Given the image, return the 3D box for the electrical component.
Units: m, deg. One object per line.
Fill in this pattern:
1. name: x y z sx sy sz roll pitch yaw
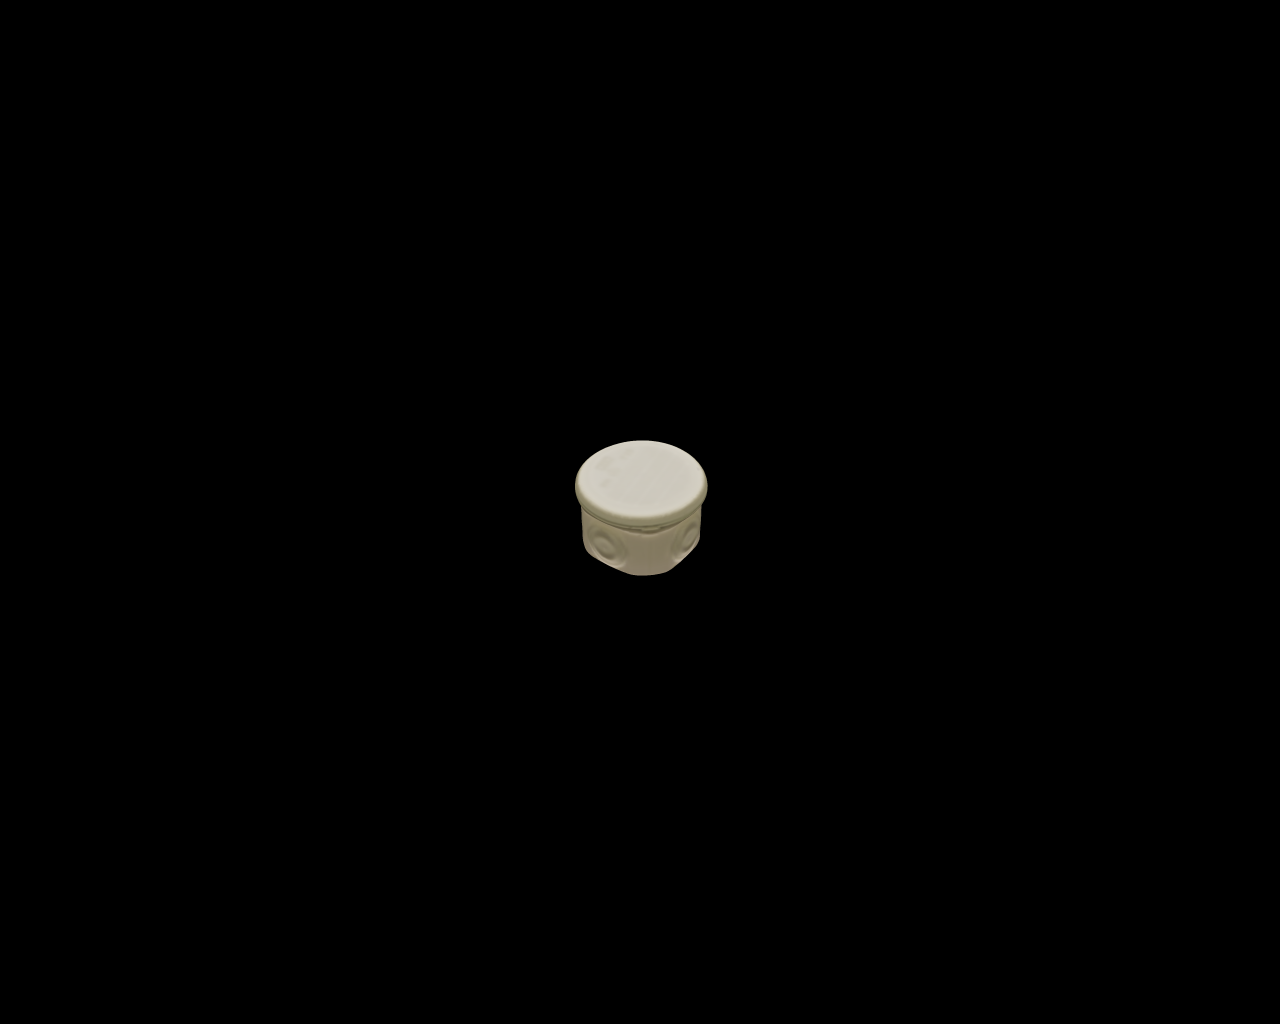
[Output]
1. electrical component: 0.001 -0.003 0.650 0.080 0.050 0.080 0 39 0
